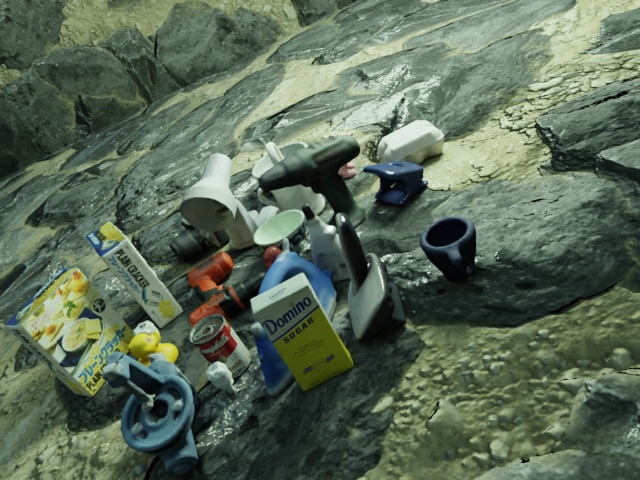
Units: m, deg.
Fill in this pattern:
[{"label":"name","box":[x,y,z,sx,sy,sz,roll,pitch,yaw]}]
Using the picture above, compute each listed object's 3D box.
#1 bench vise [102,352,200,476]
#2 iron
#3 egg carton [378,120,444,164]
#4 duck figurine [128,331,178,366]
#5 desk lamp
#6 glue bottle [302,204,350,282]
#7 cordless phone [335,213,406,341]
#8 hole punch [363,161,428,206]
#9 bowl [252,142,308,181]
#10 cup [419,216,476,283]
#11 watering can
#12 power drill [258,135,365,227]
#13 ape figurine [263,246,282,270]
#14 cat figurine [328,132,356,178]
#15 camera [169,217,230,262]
[{"label":"bench vise","box":[-0.276,0.241,0.897,0.122,0.220,0.206,-39,32,-16]},{"label":"iron","box":[-0.065,0.121,0.981,0.118,0.142,0.258,-11,35,28]},{"label":"egg carton","box":[0.210,-0.219,1.332,0.150,0.069,0.107,-28,31,2]},{"label":"duck figurine","box":[-0.336,0.223,1.104,0.077,0.086,0.105,13,50,48]},{"label":"desk lamp","box":[-0.214,-0.080,1.329,0.117,0.214,0.203,-14,34,24]},{"label":"glue bottle","box":[0.010,0.004,1.062,0.078,0.173,0.037,-11,35,27]},{"label":"cordless phone","box":[0.062,0.057,0.929,0.094,0.185,0.147,-25,31,7]},{"label":"hole punch","box":[0.162,-0.140,1.233,0.101,0.091,0.108,-40,32,-18]},{"label":"bowl","box":[-0.092,-0.186,1.523,0.167,0.075,0.167,-20,32,14]},{"label":"cup","box":[0.221,0.030,0.930,0.091,0.095,0.117,-22,31,11]},{"label":"watering can","box":[-0.065,-0.146,1.324,0.173,0.194,0.100,-36,31,-11]},{"label":"power drill","box":[0.004,-0.106,1.195,0.230,0.209,0.075,-39,32,-17]},{"label":"ape figurine","box":[-0.082,0.051,1.147,0.076,0.092,0.077,-25,31,6]},{"label":"cat figurine","box":[0.036,-0.209,1.411,0.127,0.118,0.067,-23,31,9]},{"label":"camera","box":[-0.316,-0.019,1.431,0.137,0.101,0.142,-40,32,-18]}]
